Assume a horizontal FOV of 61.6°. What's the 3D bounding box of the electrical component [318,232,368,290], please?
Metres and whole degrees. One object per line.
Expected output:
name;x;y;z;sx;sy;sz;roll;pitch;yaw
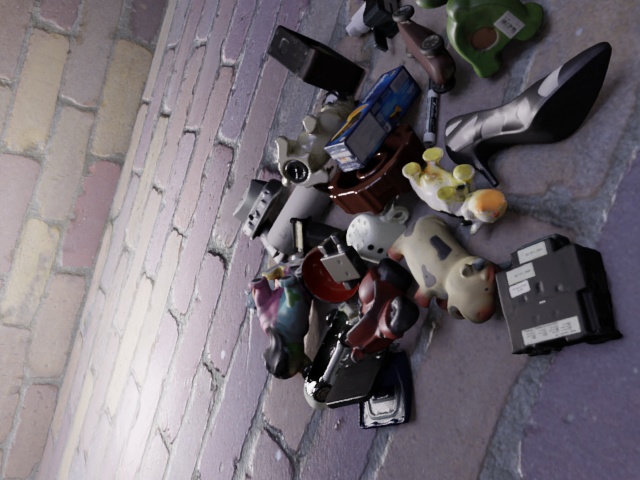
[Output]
electrical component;0.038;0.033;0.888;0.078;0.102;0.045;-27;16;48

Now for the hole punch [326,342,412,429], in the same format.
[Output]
hole punch;0.087;0.229;0.842;0.142;0.092;0.116;-34;21;48

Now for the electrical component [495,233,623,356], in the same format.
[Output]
electrical component;0.276;0.062;0.636;0.115;0.058;0.134;-28;56;46

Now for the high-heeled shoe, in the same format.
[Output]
high-heeled shoe;0.261;-0.183;0.717;0.248;0.086;0.145;-54;41;39

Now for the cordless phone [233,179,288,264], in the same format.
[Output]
cordless phone;-0.109;-0.042;1.231;0.184;0.088;0.146;52;121;37

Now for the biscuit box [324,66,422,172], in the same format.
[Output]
biscuit box;0.093;-0.208;0.917;0.063;0.059;0.202;-5;44;57

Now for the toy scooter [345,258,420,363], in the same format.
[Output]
toy scooter;0.089;0.114;0.832;0.135;0.075;0.184;-55;13;20

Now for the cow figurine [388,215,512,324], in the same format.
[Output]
cow figurine;0.185;0.038;0.759;0.127;0.085;0.195;-62;35;31

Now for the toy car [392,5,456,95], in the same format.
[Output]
toy car;0.173;-0.319;0.885;0.053;0.089;0.202;-27;42;11

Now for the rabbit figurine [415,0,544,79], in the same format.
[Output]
rabbit figurine;0.223;-0.347;0.800;0.121;0.159;0.170;126;157;-45

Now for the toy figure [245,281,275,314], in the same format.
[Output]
toy figure;-0.116;0.117;1.186;0.154;0.058;0.064;-37;44;49

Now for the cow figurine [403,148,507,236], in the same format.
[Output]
cow figurine;0.199;-0.058;0.769;0.068;0.098;0.168;-41;46;-4

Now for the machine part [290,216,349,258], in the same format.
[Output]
machine part;-0.002;-0.003;1.044;0.139;0.039;0.084;7;103;38

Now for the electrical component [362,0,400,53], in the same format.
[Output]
electrical component;0.120;-0.420;1.020;0.048;0.075;0.119;-35;48;46

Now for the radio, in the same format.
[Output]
radio;-0.017;-0.385;1.153;0.073;0.131;0.230;-64;35;20

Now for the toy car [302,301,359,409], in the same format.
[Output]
toy car;0.024;0.205;0.954;0.201;0.056;0.074;-66;28;13

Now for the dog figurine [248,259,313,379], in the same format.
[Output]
dog figurine;-0.053;0.161;1.039;0.109;0.191;0.219;-5;103;27

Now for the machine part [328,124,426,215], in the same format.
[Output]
machine part;0.097;-0.116;0.904;0.179;0.056;0.179;-35;26;20

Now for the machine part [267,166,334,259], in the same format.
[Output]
machine part;-0.040;-0.054;1.117;0.243;0.079;0.079;-55;39;26

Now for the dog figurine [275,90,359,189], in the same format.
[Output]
dog figurine;-0.001;-0.198;1.056;0.172;0.121;0.191;-31;18;30
